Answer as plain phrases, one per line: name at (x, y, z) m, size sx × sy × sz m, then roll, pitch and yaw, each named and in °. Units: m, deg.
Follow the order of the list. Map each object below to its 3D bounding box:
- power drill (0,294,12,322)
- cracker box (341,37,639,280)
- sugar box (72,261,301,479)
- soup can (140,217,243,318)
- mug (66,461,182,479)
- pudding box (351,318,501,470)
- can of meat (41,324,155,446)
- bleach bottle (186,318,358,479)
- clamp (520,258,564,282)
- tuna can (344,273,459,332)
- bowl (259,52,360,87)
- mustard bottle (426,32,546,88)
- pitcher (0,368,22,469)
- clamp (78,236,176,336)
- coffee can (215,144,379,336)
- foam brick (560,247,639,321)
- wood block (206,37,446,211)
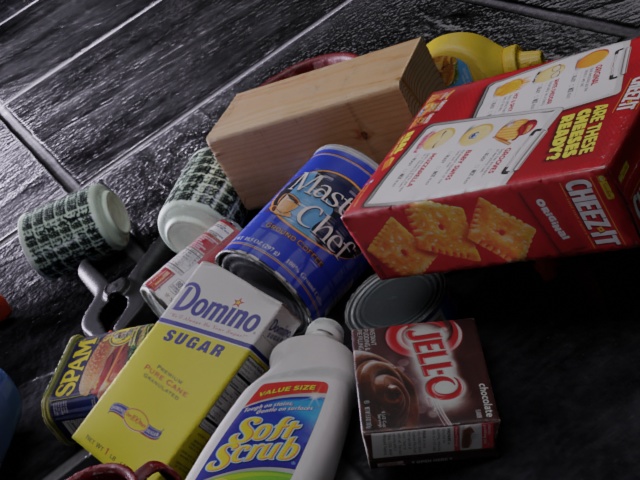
power drill at (-0.405, 0.125, 1.106) m, size 0.185 × 0.057 × 0.187 m, roll -4°, pitch 39°, yaw 37°
cracker box at (0.143, -0.055, 0.749) m, size 0.214 × 0.072 × 0.164 m, roll -9°, pitch 34°, yaw 43°
sugar box at (-0.103, 0.108, 0.832) m, size 0.093 × 0.048 × 0.176 m, roll 27°, pitch 77°, yaw 34°
soup can at (-0.104, 0.036, 0.972) m, size 0.102 × 0.068 × 0.069 m, roll -41°, pitch 32°, yaw -17°
mug at (-0.137, 0.207, 0.737) m, size 0.093 × 0.081 × 0.117 m, roll 7°, pitch 47°, yaw 45°
pudding box at (0.070, 0.103, 0.733) m, size 0.090 × 0.039 × 0.113 m, roll -7°, pitch 35°, yaw 2°
can of meat at (-0.179, 0.123, 0.922) m, size 0.084 × 0.057 × 0.102 m, roll -13°, pitch 35°, yaw 22°
bleach bottle at (-0.037, 0.149, 0.750) m, size 0.103 × 0.068 × 0.250 m, roll 2°, pitch 39°, yaw 19°
clamp at (0.195, -0.050, 0.875) m, size 0.165 × 0.036 × 0.210 m, roll -19°, pitch 35°, yaw 18°
tuna can at (0.064, 0.056, 0.833) m, size 0.086 × 0.033 × 0.086 m, roll -22°, pitch 32°, yaw 14°
bowl at (-0.012, -0.136, 1.158) m, size 0.162 × 0.055 × 0.162 m, roll -22°, pitch 32°, yaw 14°
mustard bottle at (0.122, -0.148, 1.022) m, size 0.192 × 0.096 × 0.058 m, roll -11°, pitch 33°, yaw 29°
pitcher at (-0.339, 0.210, 0.876) m, size 0.149 × 0.145 × 0.242 m, roll -8°, pitch 32°, yaw 12°
clamp at (-0.184, 0.050, 1.050) m, size 0.120 × 0.039 × 0.171 m, roll -31°, pitch 36°, yaw 9°
coffee can at (-0.006, 0.001, 0.906) m, size 0.103 × 0.102 × 0.140 m, roll 10°, pitch 49°, yaw 47°
foam brick at (0.201, 0.007, 0.748) m, size 0.053 × 0.078 × 0.051 m, roll -36°, pitch 31°, yaw -5°
wood block at (0.011, -0.105, 0.999) m, size 0.206 × 0.090 × 0.090 m, roll -12°, pitch 33°, yaw 30°
